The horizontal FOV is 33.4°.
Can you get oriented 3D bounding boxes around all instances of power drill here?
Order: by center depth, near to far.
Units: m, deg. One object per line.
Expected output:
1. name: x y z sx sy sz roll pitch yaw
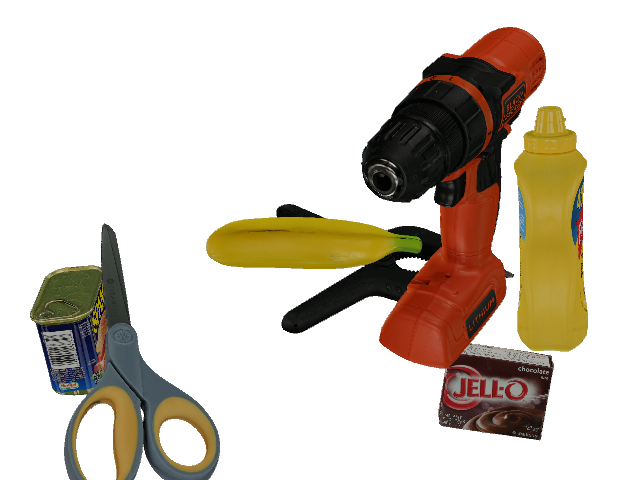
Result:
1. power drill: 0.076 -0.017 0.640 0.057 0.188 0.184 22 40 25

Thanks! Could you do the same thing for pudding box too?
1. pudding box: 0.189 0.162 1.157 0.113 0.090 0.039 7 22 4

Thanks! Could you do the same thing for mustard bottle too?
1. mustard bottle: 0.187 -0.013 0.868 0.058 0.192 0.096 0 17 16

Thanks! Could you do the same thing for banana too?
1. banana: -0.025 0.005 0.805 0.198 0.037 0.069 1 -15 35

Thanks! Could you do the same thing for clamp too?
1. clamp: 0.054 0.031 1.056 0.210 0.164 0.036 4 -44 1

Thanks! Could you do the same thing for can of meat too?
1. can of meat: -0.228 0.084 0.998 0.057 0.084 0.102 -6 26 0

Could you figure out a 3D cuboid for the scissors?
1. scissors: -0.102 0.071 0.645 0.096 0.201 0.016 14 -45 -10
